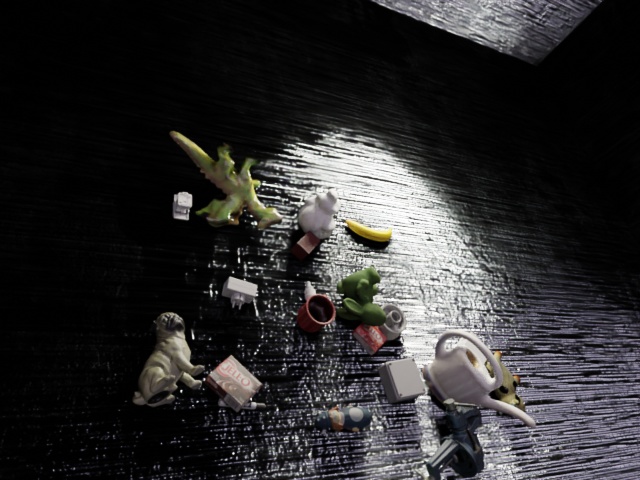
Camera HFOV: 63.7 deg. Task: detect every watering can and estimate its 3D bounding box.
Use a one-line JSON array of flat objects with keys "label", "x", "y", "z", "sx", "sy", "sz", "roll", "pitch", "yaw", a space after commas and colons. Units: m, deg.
[{"label": "watering can", "x": 0.447, "y": 0.433, "z": 1.516, "sx": 0.350, "sy": 0.221, "sz": 0.105, "roll": 56, "pitch": 30, "yaw": 12}]

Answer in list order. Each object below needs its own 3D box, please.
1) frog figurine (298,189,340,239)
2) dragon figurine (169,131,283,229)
[{"label": "frog figurine", "x": 0.005, "y": -0.083, "z": 1.654, "sx": 0.123, "sy": 0.156, "sz": 0.139, "roll": -11, "pitch": 65, "yaw": -36}, {"label": "dragon figurine", "x": -0.299, "y": -0.156, "z": 1.564, "sx": 0.408, "sy": 0.120, "sz": 0.248, "roll": 22, "pitch": 57, "yaw": -15}]
